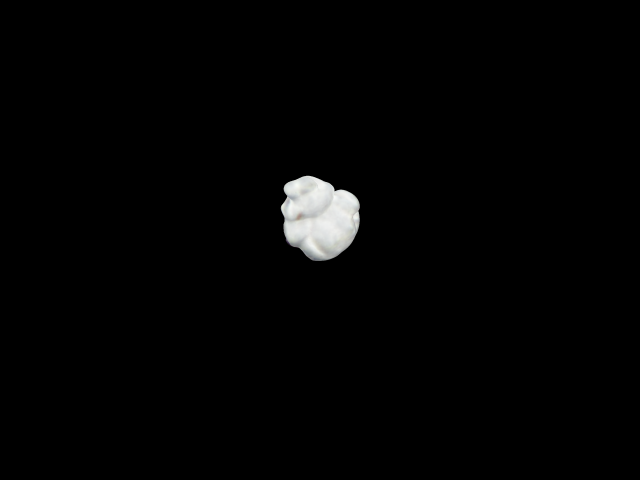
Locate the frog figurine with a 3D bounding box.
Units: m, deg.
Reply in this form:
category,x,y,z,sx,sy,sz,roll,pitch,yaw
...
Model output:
category,x,y,z,sx,sy,sz,roll,pitch,yaw
frog figurine,0.003,-0.043,0.850,0.138,0.125,0.156,-21,-26,-11
